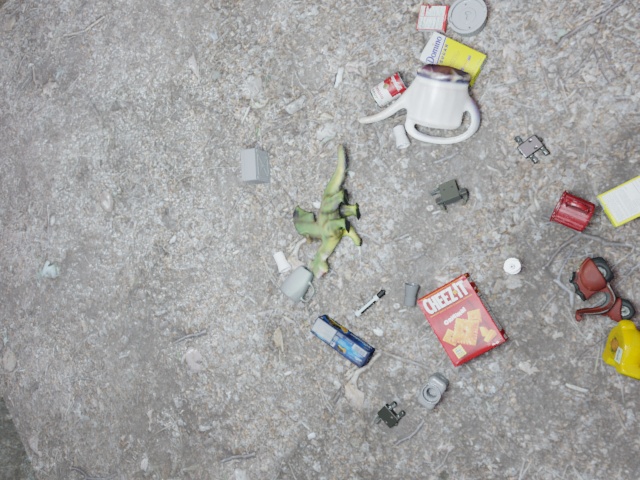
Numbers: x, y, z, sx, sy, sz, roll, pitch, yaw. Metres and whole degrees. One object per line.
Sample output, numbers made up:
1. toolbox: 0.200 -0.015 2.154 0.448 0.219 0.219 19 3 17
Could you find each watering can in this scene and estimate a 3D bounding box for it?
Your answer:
1. watering can: 0.294 -0.397 1.488 0.348 0.220 0.106 13 25 9

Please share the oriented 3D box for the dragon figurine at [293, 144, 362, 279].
1. dragon figurine: 0.005 -0.083 1.642 0.241 0.413 0.122 -10 -9 32
